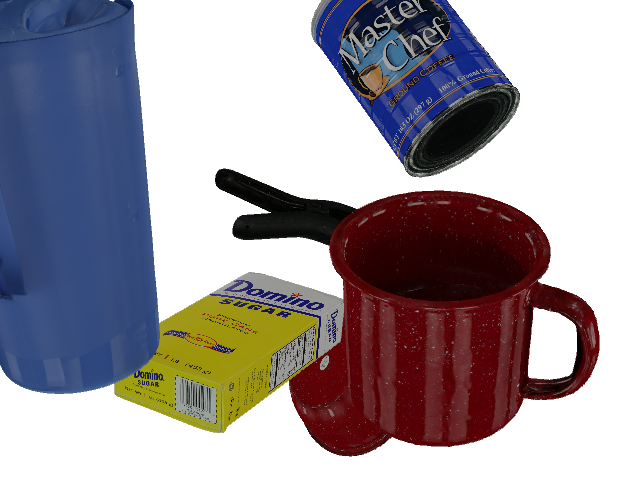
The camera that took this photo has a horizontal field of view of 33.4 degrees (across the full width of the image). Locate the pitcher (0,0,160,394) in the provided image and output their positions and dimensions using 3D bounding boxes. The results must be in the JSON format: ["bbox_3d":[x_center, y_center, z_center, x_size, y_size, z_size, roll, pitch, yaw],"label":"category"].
[{"bbox_3d":[-0.175,-0.025,0.669,0.149,0.243,0.145,-11,25,-14],"label":"pitcher"}]

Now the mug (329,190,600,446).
[{"bbox_3d":[0.063,0.037,0.467,0.117,0.081,0.093,10,34,20],"label":"mug"}]

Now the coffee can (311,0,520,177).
[{"bbox_3d":[0.071,-0.134,0.820,0.102,0.140,0.103,-28,-22,-12],"label":"coffee can"}]

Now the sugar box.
[{"bbox_3d":[-0.063,0.077,0.797,0.093,0.048,0.175,16,26,25],"label":"sugar box"}]

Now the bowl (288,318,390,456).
[{"bbox_3d":[0.021,0.123,1.028,0.162,0.162,0.055,0,-19,46],"label":"bowl"}]

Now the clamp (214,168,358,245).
[{"bbox_3d":[-0.012,-0.020,1.157,0.210,0.036,0.164,15,20,-11],"label":"clamp"}]
